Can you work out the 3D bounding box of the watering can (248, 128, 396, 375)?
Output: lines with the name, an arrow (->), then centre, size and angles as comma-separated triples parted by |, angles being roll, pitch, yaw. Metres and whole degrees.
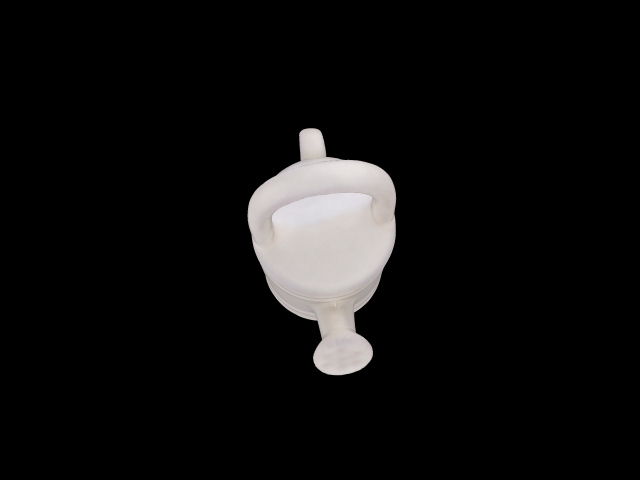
watering can -> 0.006, 0.001, 0.400 | 0.101, 0.194, 0.173 | -29, 76, -8
